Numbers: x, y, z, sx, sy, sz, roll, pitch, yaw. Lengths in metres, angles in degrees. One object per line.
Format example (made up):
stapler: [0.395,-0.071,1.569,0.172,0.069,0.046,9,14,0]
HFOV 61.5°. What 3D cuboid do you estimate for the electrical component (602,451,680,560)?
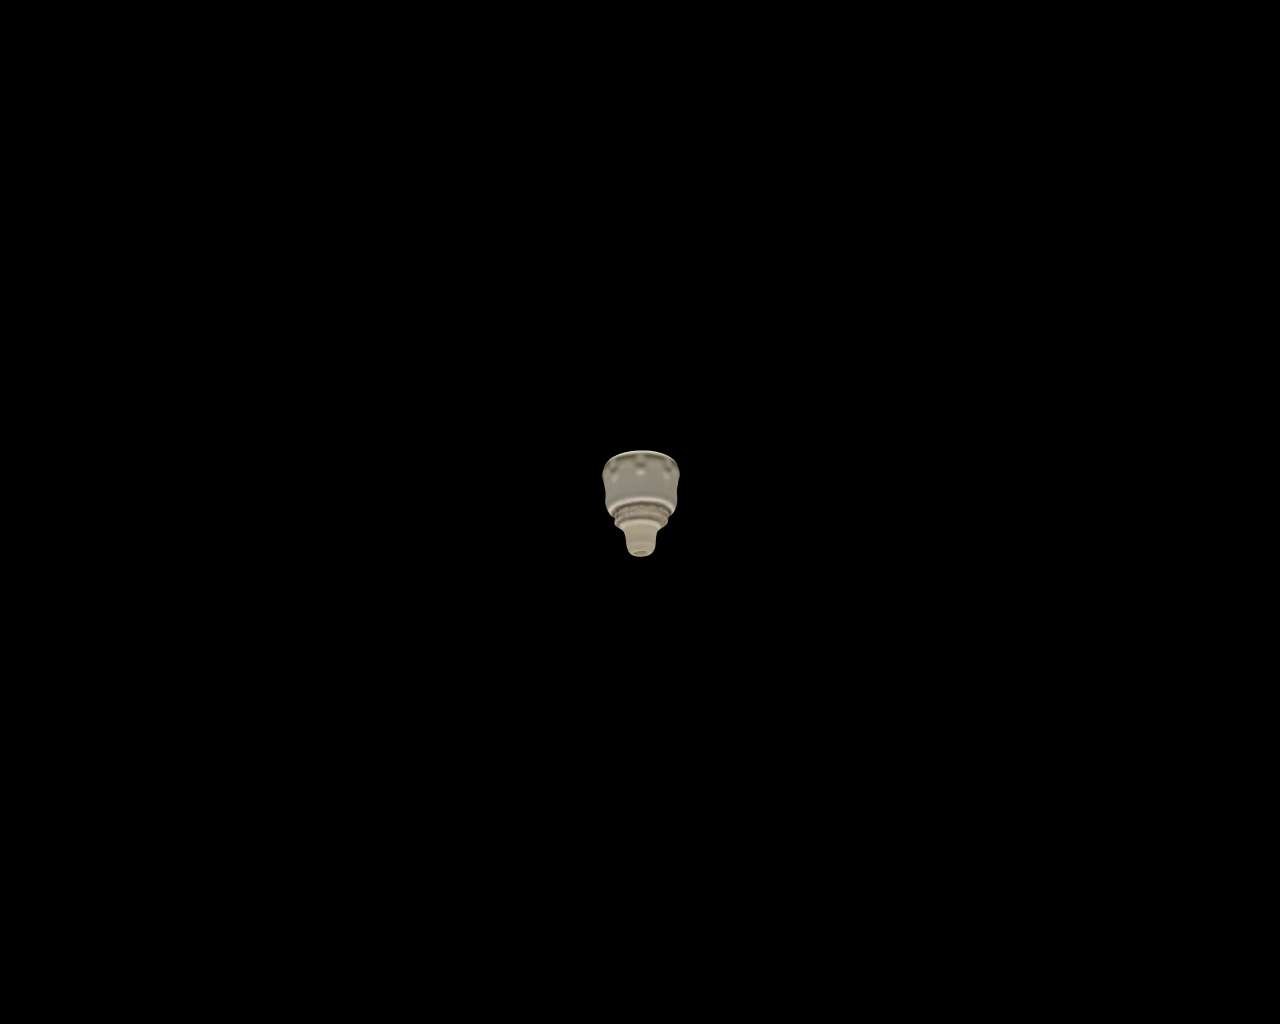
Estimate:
electrical component: [0.001,-0.003,0.650,0.048,0.062,0.048,0,-22,0]
